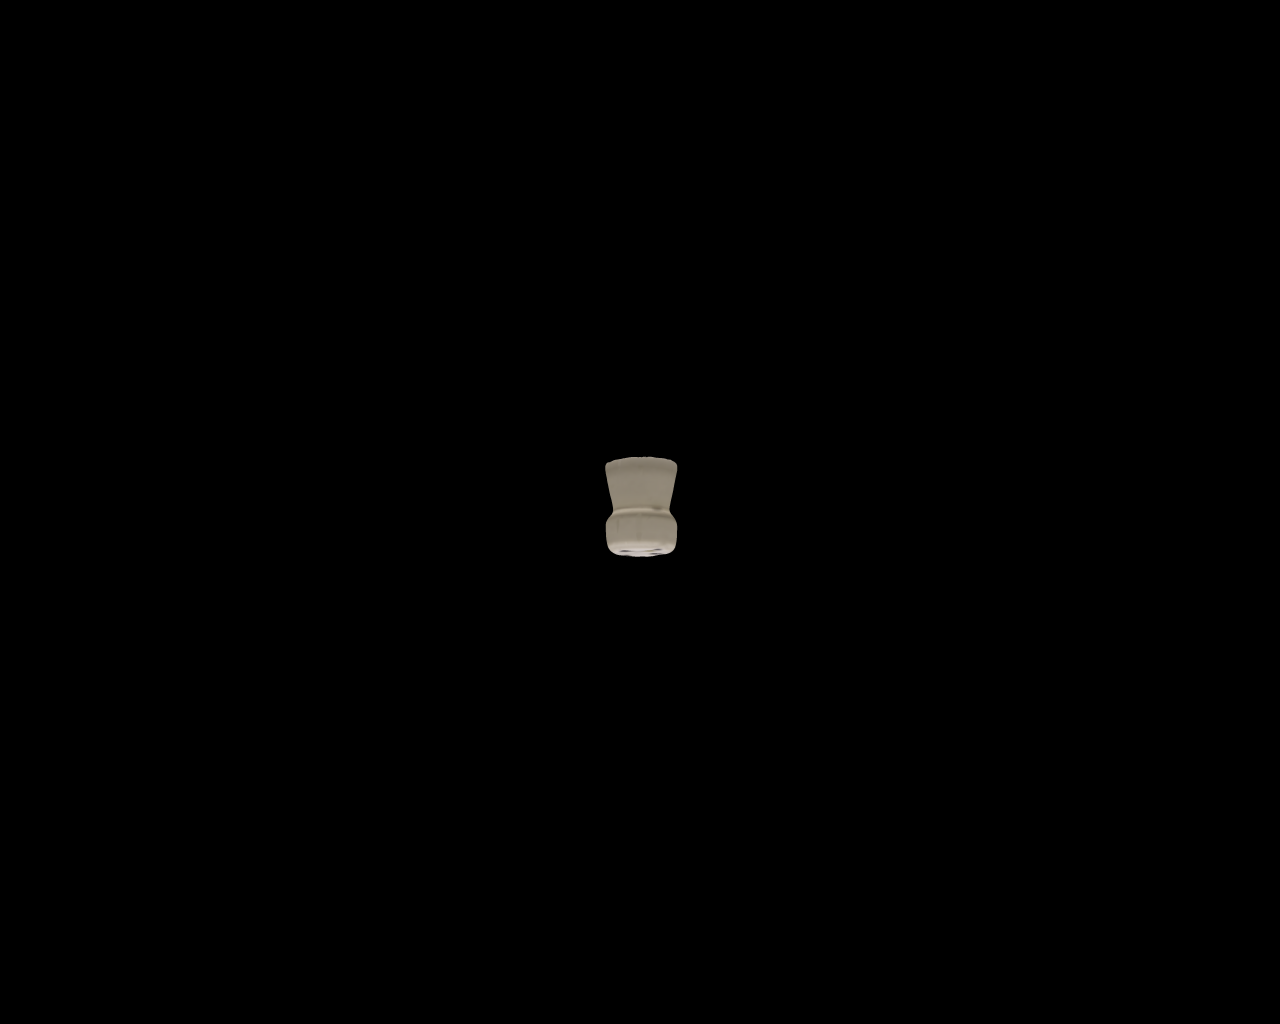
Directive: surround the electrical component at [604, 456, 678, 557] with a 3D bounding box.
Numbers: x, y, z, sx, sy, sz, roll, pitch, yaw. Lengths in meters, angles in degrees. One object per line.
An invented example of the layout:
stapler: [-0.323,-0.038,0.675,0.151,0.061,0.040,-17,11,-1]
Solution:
electrical component: [0.001,-0.003,0.650,0.045,0.055,0.045,0,-10,0]
